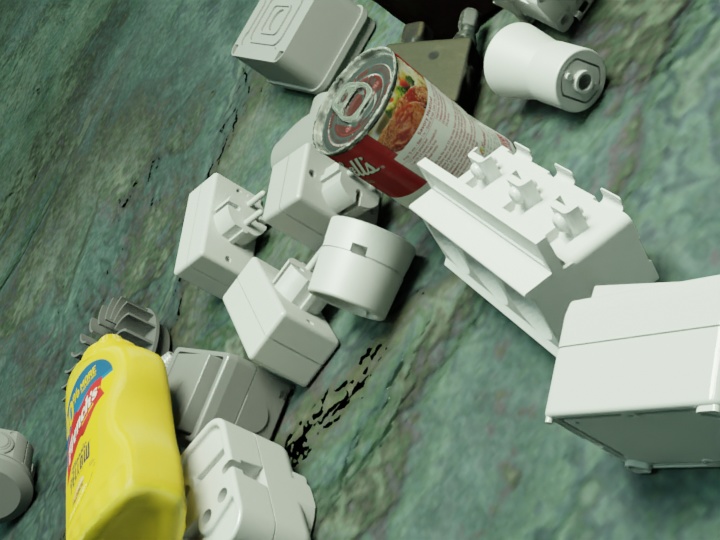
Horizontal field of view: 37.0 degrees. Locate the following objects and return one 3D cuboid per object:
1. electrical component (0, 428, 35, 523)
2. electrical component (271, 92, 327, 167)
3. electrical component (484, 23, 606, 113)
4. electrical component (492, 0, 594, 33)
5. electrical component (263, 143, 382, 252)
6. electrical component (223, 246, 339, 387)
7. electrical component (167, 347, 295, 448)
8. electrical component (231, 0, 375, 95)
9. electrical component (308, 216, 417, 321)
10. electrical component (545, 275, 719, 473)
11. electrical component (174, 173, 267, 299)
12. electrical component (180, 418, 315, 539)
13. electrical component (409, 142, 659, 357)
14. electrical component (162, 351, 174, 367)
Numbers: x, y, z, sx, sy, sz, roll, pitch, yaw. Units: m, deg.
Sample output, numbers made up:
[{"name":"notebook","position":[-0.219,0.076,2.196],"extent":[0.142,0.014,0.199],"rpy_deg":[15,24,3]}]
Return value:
[{"name":"electrical component","position":[-0.327,0.180,0.948],"extent":[0.080,0.080,0.051],"rpy_deg":[-48,27,19]},{"name":"electrical component","position":[-0.021,-0.101,0.773],"extent":[0.077,0.043,0.079],"rpy_deg":[-21,47,47]},{"name":"electrical component","position":[0.105,-0.111,0.600],"extent":[0.044,0.044,0.065],"rpy_deg":[-58,35,3]},{"name":"electrical component","position":[0.102,-0.173,0.633],"extent":[0.064,0.081,0.042],"rpy_deg":[40,99,37]},{"name":"electrical component","position":[-0.012,-0.050,0.694],"extent":[0.077,0.066,0.047],"rpy_deg":[-29,42,41]},{"name":"electrical component","position":[-0.042,0.018,0.698],"extent":[0.075,0.047,0.083],"rpy_deg":[-53,31,10]},{"name":"electrical component","position":[-0.101,0.088,0.710],"extent":[0.096,0.061,0.061],"rpy_deg":[-1,63,56]},{"name":"electrical component","position":[-0.047,-0.189,0.875],"extent":[0.078,0.057,0.113],"rpy_deg":[-60,30,-1]},{"name":"electrical component","position":[0.000,0.000,0.646],"extent":[0.055,0.055,0.047],"rpy_deg":[8,74,58]},{"name":"electrical component","position":[0.121,0.040,0.422],"extent":[0.096,0.062,0.061],"rpy_deg":[-15,52,50]},{"name":"electrical component","position":[-0.097,-0.035,0.825],"extent":[0.076,0.047,0.083],"rpy_deg":[-33,39,38]},{"name":"electrical component","position":[-0.066,0.138,0.616],"extent":[0.053,0.059,0.095],"rpy_deg":[-49,32,17]},{"name":"electrical component","position":[0.083,-0.014,0.523],"extent":[0.063,0.078,0.121],"rpy_deg":[-37,31,-5]},{"name":"electrical component","position":[-0.163,0.097,0.811],"extent":[0.081,0.043,0.043],"rpy_deg":[-55,30,7]}]
